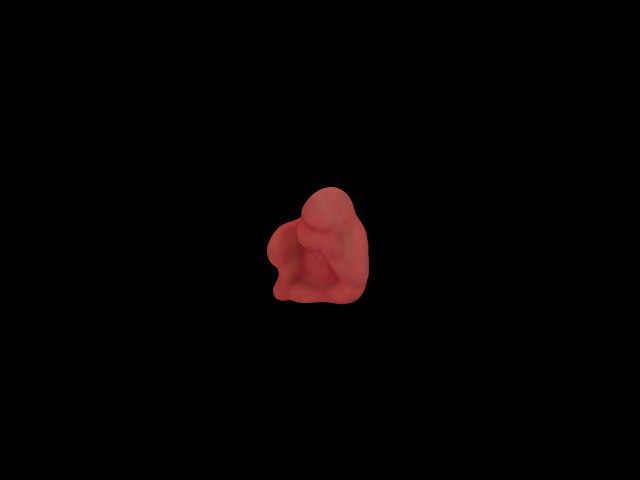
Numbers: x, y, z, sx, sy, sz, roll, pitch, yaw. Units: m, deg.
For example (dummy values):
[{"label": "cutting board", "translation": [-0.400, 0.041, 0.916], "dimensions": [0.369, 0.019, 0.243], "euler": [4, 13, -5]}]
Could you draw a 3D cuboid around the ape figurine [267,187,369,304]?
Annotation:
[{"label": "ape figurine", "translation": [0.004, 0.001, 0.400], "dimensions": [0.076, 0.092, 0.077], "euler": [-32, 54, -26]}]
